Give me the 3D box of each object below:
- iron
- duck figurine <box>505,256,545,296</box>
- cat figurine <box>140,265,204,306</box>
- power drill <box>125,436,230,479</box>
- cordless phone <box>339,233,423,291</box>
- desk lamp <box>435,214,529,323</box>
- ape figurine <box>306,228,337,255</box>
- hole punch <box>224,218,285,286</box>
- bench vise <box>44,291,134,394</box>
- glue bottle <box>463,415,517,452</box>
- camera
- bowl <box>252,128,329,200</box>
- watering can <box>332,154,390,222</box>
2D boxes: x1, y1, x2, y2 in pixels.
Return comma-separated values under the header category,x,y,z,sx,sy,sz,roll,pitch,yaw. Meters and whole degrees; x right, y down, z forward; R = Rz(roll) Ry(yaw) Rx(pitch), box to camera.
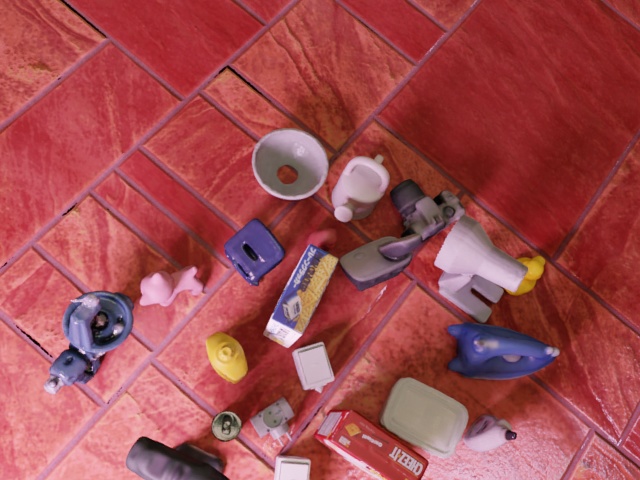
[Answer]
category,x,y,z,sx,sy,sz,roll,pitch,yaw
iron,0.402,0.229,1.190,0.258,0.141,0.118,5,73,-8
duck figurine,0.459,0.075,1.276,0.105,0.086,0.077,-41,84,-18
cat figurine,-0.295,0.085,1.122,0.128,0.117,0.067,-24,79,-16
power drill,-0.217,0.409,0.991,0.229,0.208,0.076,25,71,-2
cordless phone,0.128,0.031,1.177,0.148,0.185,0.094,-26,79,-16
desk lamp,0.323,0.059,1.189,0.203,0.213,0.118,36,71,2
ape figurine,0.011,0.004,1.214,0.076,0.092,0.078,40,71,4
hole punch,-0.135,0.026,1.182,0.101,0.091,0.108,-39,83,-18
bench vise,-0.409,0.178,1.020,0.121,0.219,0.207,14,72,-5
glue bottle,0.341,0.378,1.118,0.037,0.173,0.078,41,71,4
camera,0.231,-0.077,1.272,0.143,0.100,0.137,-30,81,-17
bowl,-0.067,-0.156,1.256,0.167,0.074,0.167,3,73,-9
watering can,0.089,-0.112,1.208,0.101,0.194,0.173,12,72,-6
